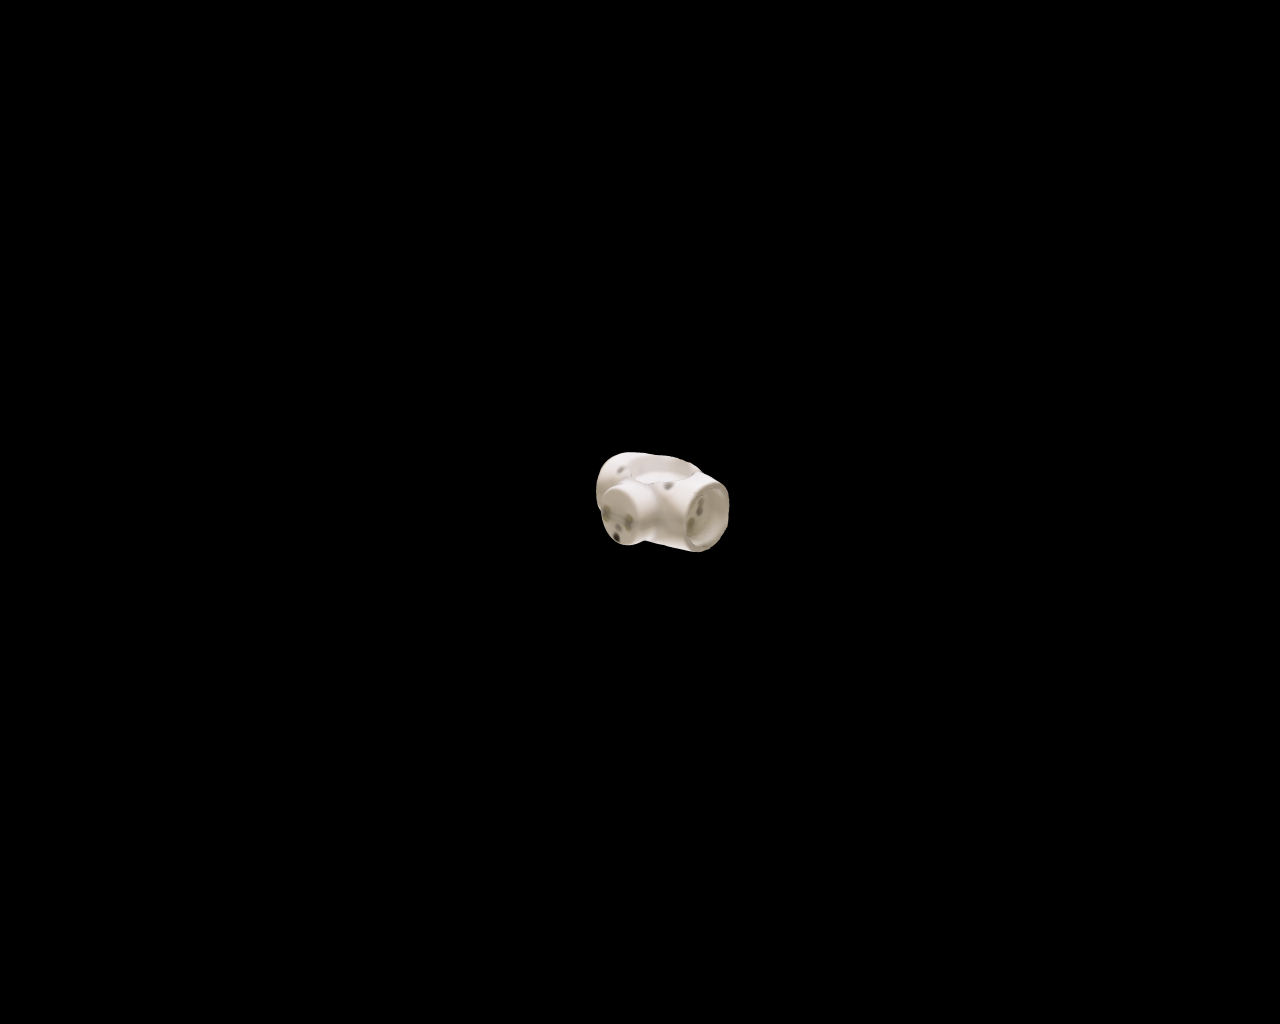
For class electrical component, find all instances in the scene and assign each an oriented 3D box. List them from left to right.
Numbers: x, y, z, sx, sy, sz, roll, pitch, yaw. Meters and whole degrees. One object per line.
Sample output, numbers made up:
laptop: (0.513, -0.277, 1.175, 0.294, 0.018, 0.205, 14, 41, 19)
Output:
electrical component: (0.001, -0.003, 0.650, 0.079, 0.044, 0.077, -22, 32, -40)
